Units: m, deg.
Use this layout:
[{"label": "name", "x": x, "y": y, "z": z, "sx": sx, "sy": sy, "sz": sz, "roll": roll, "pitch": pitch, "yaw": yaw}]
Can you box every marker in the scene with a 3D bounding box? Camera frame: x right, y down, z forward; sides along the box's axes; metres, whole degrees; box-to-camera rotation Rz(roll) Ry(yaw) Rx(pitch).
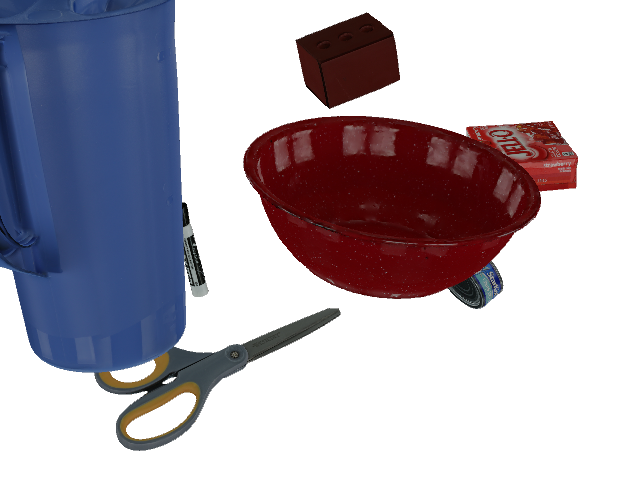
[{"label": "marker", "x": -0.148, "y": 0.009, "z": 1.203, "sx": 0.020, "sy": 0.121, "sz": 0.020, "roll": -8, "pitch": 30, "yaw": 4}]

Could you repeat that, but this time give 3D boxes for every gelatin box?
[{"label": "gelatin box", "x": 0.159, "y": -0.067, "z": 0.853, "sx": 0.073, "sy": 0.030, "sz": 0.089, "roll": -4, "pitch": 25, "yaw": 0}]

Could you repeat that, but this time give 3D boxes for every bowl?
[{"label": "bowl", "x": 0.036, "y": -0.014, "z": 0.588, "sx": 0.162, "sy": 0.055, "sz": 0.162, "roll": 6, "pitch": 27, "yaw": -3}]

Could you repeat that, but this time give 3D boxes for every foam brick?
[{"label": "foam brick", "x": 0.026, "y": -0.165, "z": 0.978, "sx": 0.078, "sy": 0.051, "sz": 0.053, "roll": -24, "pitch": 40, "yaw": -14}]

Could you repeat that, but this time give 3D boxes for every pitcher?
[{"label": "pitcher", "x": -0.156, "y": -0.037, "z": 0.685, "sx": 0.149, "sy": 0.243, "sz": 0.145, "roll": -9, "pitch": 24, "yaw": -15}]

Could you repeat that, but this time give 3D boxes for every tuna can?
[{"label": "tuna can", "x": 0.178, "y": 0.040, "z": 1.289, "sx": 0.033, "sy": 0.086, "sz": 0.086, "roll": -38, "pitch": 13, "yaw": -18}]

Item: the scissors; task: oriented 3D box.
[{"label": "scissors", "x": -0.085, "y": 0.082, "z": 0.811, "sx": 0.096, "sy": 0.016, "sz": 0.201, "roll": 38, "pitch": 54, "yaw": 20}]
